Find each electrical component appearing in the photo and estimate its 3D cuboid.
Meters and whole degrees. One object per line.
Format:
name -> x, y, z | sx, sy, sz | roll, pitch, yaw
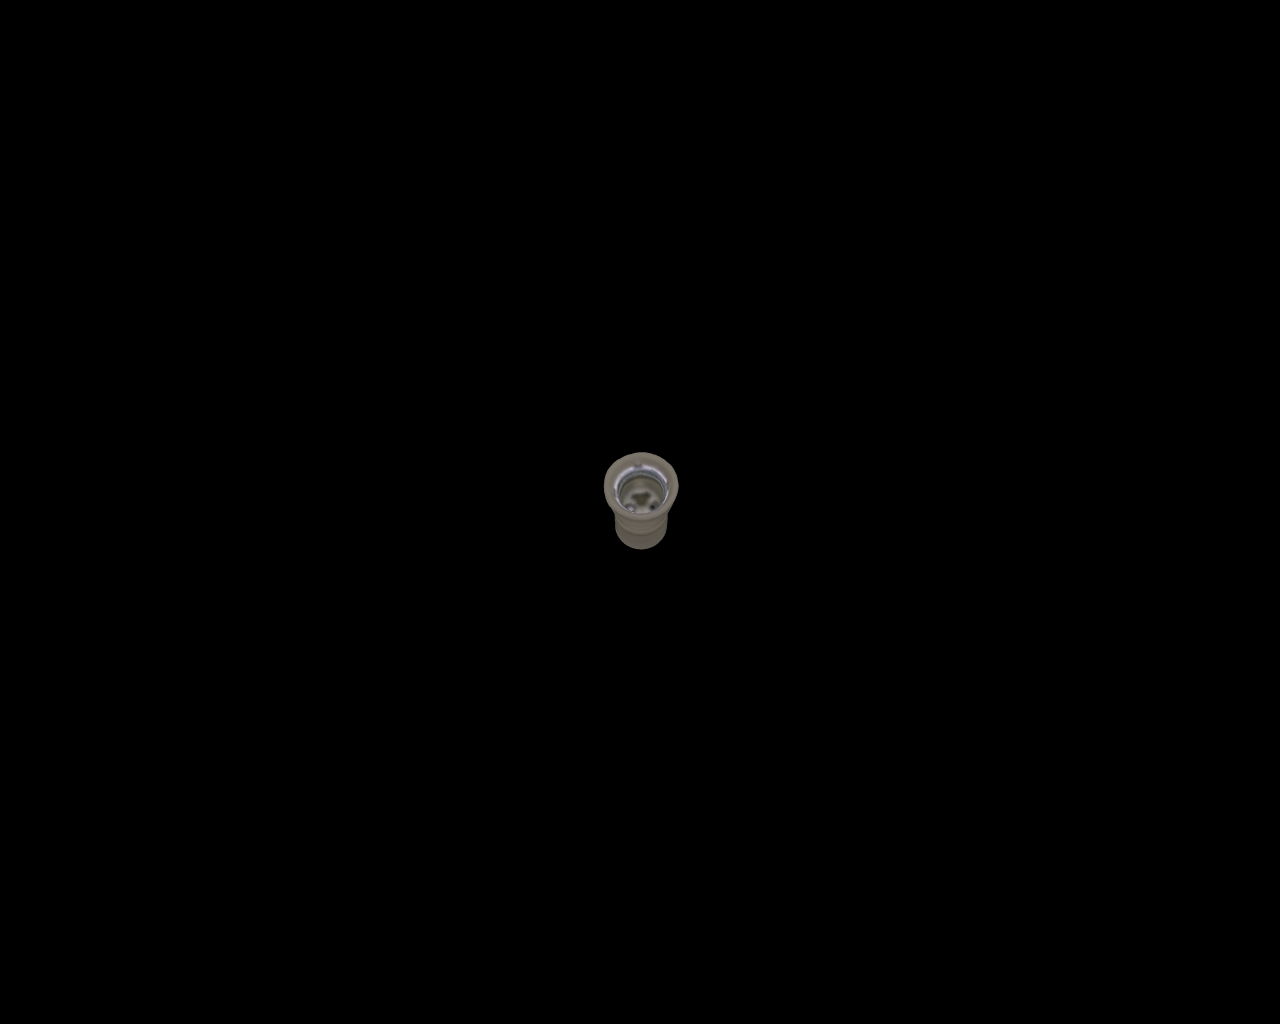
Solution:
electrical component -> 0.001, -0.003, 0.650 | 0.044, 0.044, 0.065 | 0, -25, 0
